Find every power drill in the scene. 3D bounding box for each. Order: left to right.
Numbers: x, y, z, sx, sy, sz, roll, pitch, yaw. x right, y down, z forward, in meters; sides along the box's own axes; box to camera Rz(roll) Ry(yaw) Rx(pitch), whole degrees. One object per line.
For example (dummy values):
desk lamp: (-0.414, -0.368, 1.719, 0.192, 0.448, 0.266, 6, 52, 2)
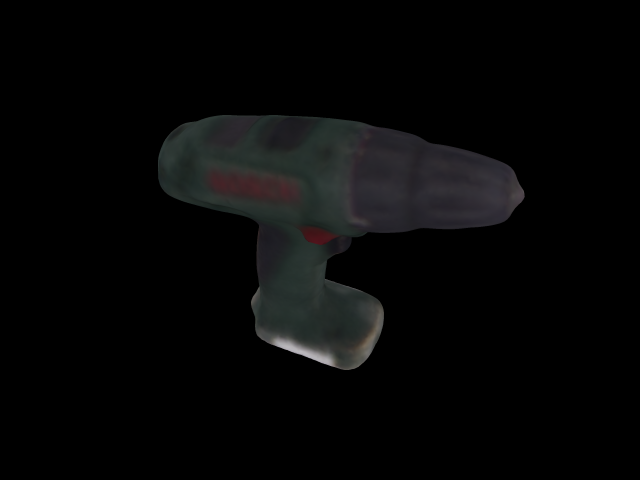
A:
power drill: (0.004, 0.001, 0.400, 0.229, 0.208, 0.076, 17, 51, 14)
